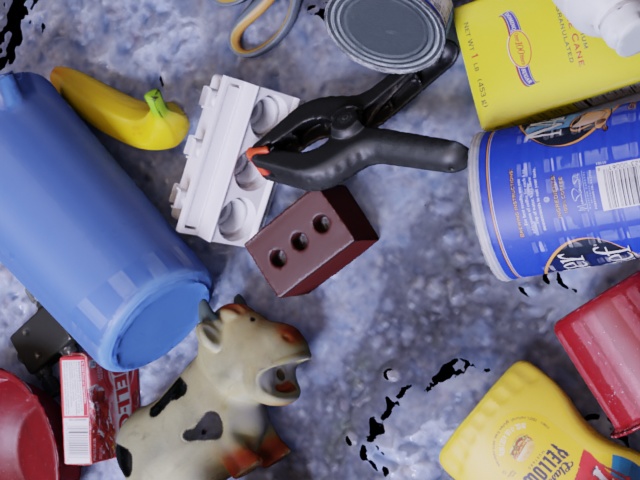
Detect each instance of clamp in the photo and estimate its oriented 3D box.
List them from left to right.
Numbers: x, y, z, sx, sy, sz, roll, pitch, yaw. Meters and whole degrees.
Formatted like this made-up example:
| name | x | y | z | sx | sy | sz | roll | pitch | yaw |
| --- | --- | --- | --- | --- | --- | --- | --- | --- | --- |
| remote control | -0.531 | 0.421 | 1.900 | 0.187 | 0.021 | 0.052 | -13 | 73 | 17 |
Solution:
| name | x | y | z | sx | sy | sz | roll | pitch | yaw |
| --- | --- | --- | --- | --- | --- | --- | --- | --- | --- |
| clamp | 0.031 | -0.072 | 0.761 | 0.172 | 0.039 | 0.120 | -24 | 41 | 14 |

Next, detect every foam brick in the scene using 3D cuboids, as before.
| name | x | y | z | sx | sy | sz | roll | pitch | yaw |
| --- | --- | --- | --- | --- | --- | --- | --- | --- | --- |
| foam brick | -0.005 | 0.001 | 0.806 | 0.078 | 0.051 | 0.053 | -39 | 75 | 20 |

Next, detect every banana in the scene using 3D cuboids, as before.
| name | x | y | z | sx | sy | sz | roll | pitch | yaw |
| --- | --- | --- | --- | --- | --- | --- | --- | --- | --- |
| banana | -0.155 | -0.106 | 0.861 | 0.198 | 0.037 | 0.069 | 18 | 143 | 51 |

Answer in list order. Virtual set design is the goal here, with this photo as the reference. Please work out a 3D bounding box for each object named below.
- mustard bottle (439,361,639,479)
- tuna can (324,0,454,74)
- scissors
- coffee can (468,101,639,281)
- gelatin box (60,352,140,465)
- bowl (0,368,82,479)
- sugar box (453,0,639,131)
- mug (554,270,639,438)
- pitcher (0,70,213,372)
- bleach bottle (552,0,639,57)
| name | x | y | z | sx | sy | sz | roll | pitch | yaw |
| --- | --- | --- | --- | --- | --- | --- | --- | --- | --- |
| mustard bottle | 0.180 | 0.175 | 0.715 | 0.192 | 0.058 | 0.096 | 40 | 91 | 19 |
| tuna can | 0.048 | -0.156 | 0.734 | 0.086 | 0.086 | 0.033 | 4 | 57 | 25 |
| scissors | -0.016 | -0.234 | 0.831 | 0.096 | 0.016 | 0.202 | 44 | 107 | 19 |
| coffee can | 0.179 | -0.033 | 0.692 | 0.140 | 0.102 | 0.103 | -10 | 86 | 24 |
| gelatin box | -0.178 | 0.134 | 0.875 | 0.030 | 0.073 | 0.089 | -4 | 87 | 24 |
| bowl | -0.253 | 0.187 | 0.910 | 0.162 | 0.055 | 0.162 | 0 | 90 | 38 |
| sugar box | 0.186 | -0.140 | 0.720 | 0.176 | 0.048 | 0.093 | -17 | 81 | 25 |
| mug | 0.208 | 0.064 | 0.673 | 0.093 | 0.117 | 0.081 | -27 | 78 | -23 |
| pitcher | -0.199 | -0.006 | 0.850 | 0.145 | 0.149 | 0.243 | -48 | 67 | 6 |
| bleach bottle | 0.135 | -0.217 | 0.678 | 0.068 | 0.102 | 0.251 | -41 | 55 | 26 |
